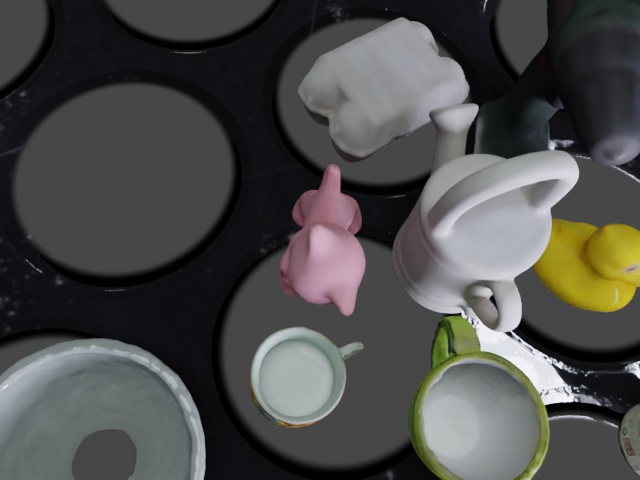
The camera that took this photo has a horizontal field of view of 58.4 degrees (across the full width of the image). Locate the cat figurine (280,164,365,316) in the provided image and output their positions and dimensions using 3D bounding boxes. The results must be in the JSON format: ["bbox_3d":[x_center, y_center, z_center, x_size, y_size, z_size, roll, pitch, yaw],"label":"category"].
[{"bbox_3d":[0.004,0.002,0.459,0.067,0.118,0.128,8,69,-2],"label":"cat figurine"}]

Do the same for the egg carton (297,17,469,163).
[{"bbox_3d":[0.060,-0.143,0.544,0.150,0.069,0.107,-32,75,-15],"label":"egg carton"}]

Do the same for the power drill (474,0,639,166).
[{"bbox_3d":[0.196,-0.122,0.474,0.075,0.208,0.230,10,69,-1],"label":"power drill"}]

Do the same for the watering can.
[{"bbox_3d":[0.118,-0.021,0.437,0.101,0.194,0.172,-31,75,-15],"label":"watering can"}]

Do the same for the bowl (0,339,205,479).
[{"bbox_3d":[-0.162,0.159,0.409,0.167,0.075,0.167,2,69,-4],"label":"bowl"}]

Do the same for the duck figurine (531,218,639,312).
[{"bbox_3d":[0.239,0.012,0.493,0.104,0.086,0.077,35,71,8],"label":"duck figurine"}]
